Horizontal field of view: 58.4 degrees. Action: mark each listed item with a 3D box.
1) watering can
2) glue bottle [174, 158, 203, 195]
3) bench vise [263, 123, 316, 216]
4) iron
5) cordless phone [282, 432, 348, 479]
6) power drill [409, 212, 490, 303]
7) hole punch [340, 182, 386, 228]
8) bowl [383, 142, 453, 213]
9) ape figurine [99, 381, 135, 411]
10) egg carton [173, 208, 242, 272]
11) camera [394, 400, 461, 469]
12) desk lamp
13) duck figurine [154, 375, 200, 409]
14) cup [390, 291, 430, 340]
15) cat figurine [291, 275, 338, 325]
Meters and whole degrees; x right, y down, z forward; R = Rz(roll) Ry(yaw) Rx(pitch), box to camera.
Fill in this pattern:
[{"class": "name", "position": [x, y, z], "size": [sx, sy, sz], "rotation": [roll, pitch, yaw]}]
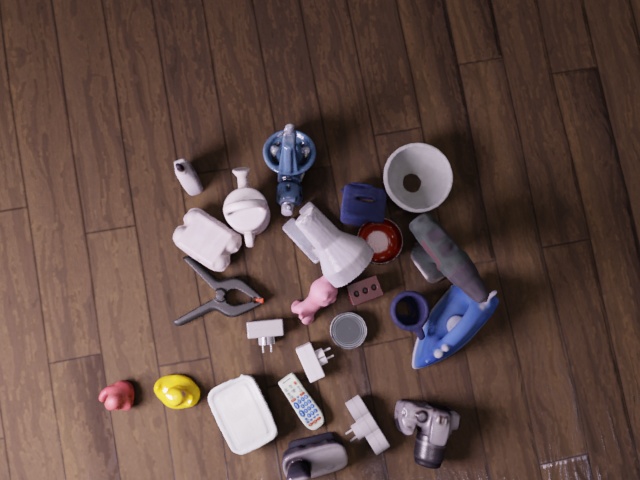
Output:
[{"class": "watering can", "position": [-0.169, -0.075, 1.290], "size": [0.101, 0.194, 0.173], "rotation": [-29, 87, -5]}, {"class": "glue bottle", "position": [-0.306, -0.152, 1.300], "size": [0.037, 0.173, 0.078], "rotation": [-24, 86, -5]}, {"class": "bench vise", "position": [-0.058, -0.168, 1.292], "size": [0.121, 0.219, 0.207], "rotation": [-16, 86, -4]}, {"class": "iron", "position": [0.311, 0.205, 1.317], "size": [0.118, 0.141, 0.258], "rotation": [40, 84, 1]}, {"class": "cordless phone", "position": [-0.010, 0.494, 1.250], "size": [0.147, 0.185, 0.094], "rotation": [-17, 86, -4]}, {"class": "power drill", "position": [0.279, 0.046, 1.297], "size": [0.075, 0.208, 0.229], "rotation": [-37, 87, -6]}, {"class": "hole punch", "position": [0.101, -0.086, 1.358], "size": [0.108, 0.091, 0.101], "rotation": [8, 84, -2]}, {"class": "bowl", "position": [0.230, -0.145, 1.379], "size": [0.167, 0.074, 0.167], "rotation": [0, 85, -3]}, {"class": "ape figurine", "position": [-0.456, 0.357, 1.284], "size": [0.078, 0.092, 0.076], "rotation": [42, 84, 1]}, {"class": "egg carton", "position": [-0.264, 0.000, 1.340], "size": [0.150, 0.069, 0.107], "rotation": [32, 84, 0]}, {"class": "camera", "position": [0.243, 0.447, 1.311], "size": [0.143, 0.100, 0.137], "rotation": [11, 84, -2]}, {"class": "desk lamp", "position": [0.012, 0.005, 1.283], "size": [0.118, 0.213, 0.203], "rotation": [-45, 88, -6]}, {"class": "duck figurine", "position": [-0.328, 0.348, 1.295], "size": [0.104, 0.086, 0.077], "rotation": [20, 84, -1]}, {"class": "cup", "position": [0.208, 0.176, 1.337], "size": [0.092, 0.095, 0.118], "rotation": [-25, 86, -5]}, {"class": "cat figurine", "position": [-0.006, 0.136, 1.318], "size": [0.067, 0.117, 0.128], "rotation": [43, 84, 2]}]
